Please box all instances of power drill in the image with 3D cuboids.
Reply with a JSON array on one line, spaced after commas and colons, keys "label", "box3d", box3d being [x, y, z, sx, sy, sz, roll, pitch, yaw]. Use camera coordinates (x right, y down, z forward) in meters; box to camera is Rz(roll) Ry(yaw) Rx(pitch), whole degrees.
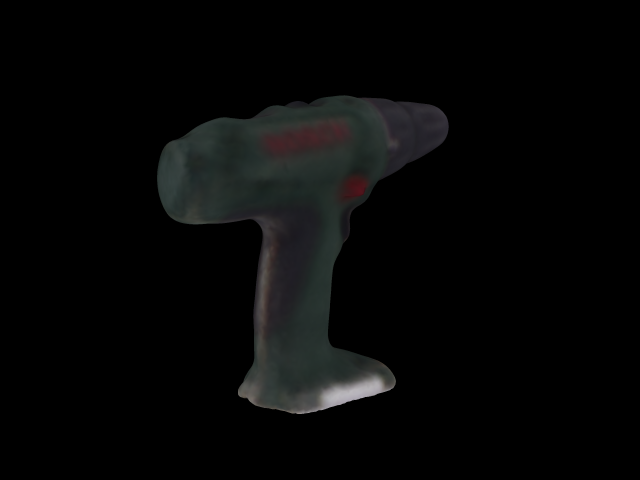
[{"label": "power drill", "box3d": [0.004, 0.001, 0.400, 0.230, 0.208, 0.075, -3, 5, -37]}]
